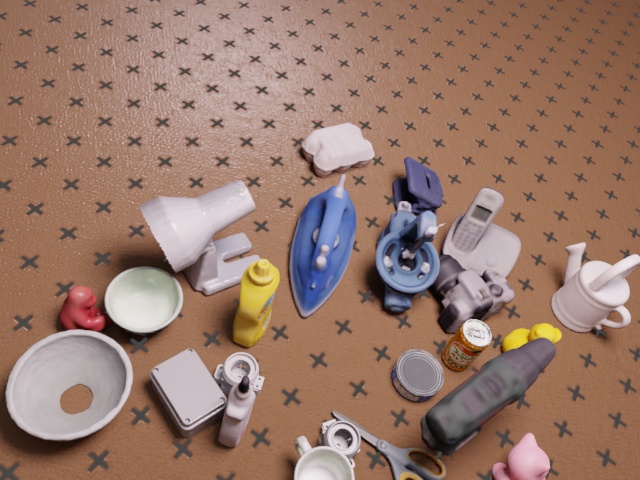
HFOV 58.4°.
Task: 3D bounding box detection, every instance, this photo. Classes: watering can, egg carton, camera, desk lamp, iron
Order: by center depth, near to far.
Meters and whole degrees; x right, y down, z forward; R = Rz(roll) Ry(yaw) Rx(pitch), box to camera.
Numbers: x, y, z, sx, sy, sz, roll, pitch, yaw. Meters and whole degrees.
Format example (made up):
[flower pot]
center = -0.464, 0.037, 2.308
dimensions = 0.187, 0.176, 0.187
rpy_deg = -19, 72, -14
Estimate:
[desk lamp]
center = -0.192, -0.006, 0.966
dimensions = 0.204, 0.213, 0.117
rpy_deg = -21, 61, -27
[iron]
center = 0.010, 0.004, 1.057
dimensions = 0.118, 0.141, 0.258
rpy_deg = 15, 52, -3
[camera]
center = 0.277, 0.086, 1.091
dimensions = 0.143, 0.101, 0.136
rpy_deg = -18, 60, -25
[watering can]
center = 0.532, 0.084, 1.099
dimensions = 0.172, 0.194, 0.101
rpy_deg = 40, 55, 16
[egg carton]
center = 0.040, -0.199, 1.263
dimensions = 0.151, 0.069, 0.107
rpy_deg = -20, 61, -26

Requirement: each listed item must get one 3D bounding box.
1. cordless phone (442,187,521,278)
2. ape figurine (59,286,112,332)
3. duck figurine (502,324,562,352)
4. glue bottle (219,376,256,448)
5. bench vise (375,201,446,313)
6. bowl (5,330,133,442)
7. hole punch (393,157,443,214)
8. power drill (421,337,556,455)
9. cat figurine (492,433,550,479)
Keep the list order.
[cordless phone]
center = 0.336, -0.014, 1.128
dimensions = 0.147, 0.185, 0.094
rpy_deg = 21, 52, 2
[ape figurine]
center = -0.377, 0.107, 0.911
dimensions = 0.076, 0.092, 0.077
rpy_deg = -12, 58, -22
[duck figurine]
center = 0.395, 0.186, 1.056
dimensions = 0.105, 0.086, 0.077
rpy_deg = -5, 55, -18
[glue bottle]
center = -0.116, 0.238, 0.829
dimensions = 0.037, 0.173, 0.078
rpy_deg = 18, 52, 0
[bench vise]
center = 0.154, -0.001, 1.049
dimensions = 0.122, 0.220, 0.207
rpy_deg = -5, 55, -18
[bowl]
center = -0.360, 0.221, 0.840
dimensions = 0.167, 0.075, 0.167
rpy_deg = 7, 53, -9
[hole punch]
center = 0.218, -0.117, 1.234
dimensions = 0.101, 0.091, 0.108
rpy_deg = 6, 53, -10
[power drill]
center = 0.245, 0.250, 0.891
dimensions = 0.230, 0.208, 0.075
rpy_deg = -26, 64, -29
[cat figurine]
center = 0.306, 0.367, 0.877
dimensions = 0.067, 0.118, 0.128
rpy_deg = 35, 53, 13
